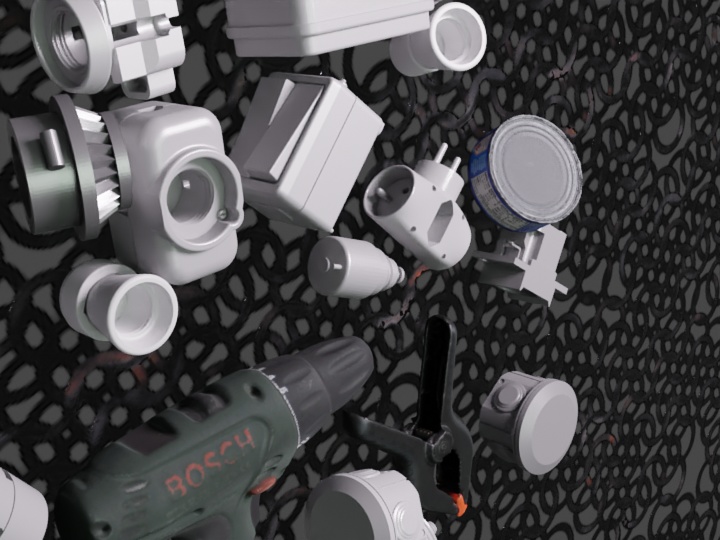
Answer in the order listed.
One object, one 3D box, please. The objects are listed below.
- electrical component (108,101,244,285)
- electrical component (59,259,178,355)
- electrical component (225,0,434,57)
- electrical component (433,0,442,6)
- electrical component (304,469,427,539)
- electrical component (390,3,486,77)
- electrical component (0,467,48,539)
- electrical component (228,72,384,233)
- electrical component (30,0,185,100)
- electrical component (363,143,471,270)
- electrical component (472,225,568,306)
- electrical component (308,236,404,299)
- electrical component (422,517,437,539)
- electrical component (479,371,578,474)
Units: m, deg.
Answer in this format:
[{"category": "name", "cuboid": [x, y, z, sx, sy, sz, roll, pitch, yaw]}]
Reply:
[{"category": "electrical component", "cuboid": [-0.106, -0.043, 0.605, 0.054, 0.059, 0.095, -23, 117, -39]}, {"category": "electrical component", "cuboid": [-0.135, 0.019, 0.595, 0.045, 0.055, 0.045, -14, 110, -42]}, {"category": "electrical component", "cuboid": [-0.019, -0.165, 0.645, 0.113, 0.078, 0.057, -22, 113, -39]}, {"category": "electrical component", "cuboid": [0.047, -0.245, 0.704, 0.109, 0.056, 0.108, -42, 127, -29]}, {"category": "electrical component", "cuboid": [0.004, 0.181, 0.761, 0.051, 0.080, 0.080, -6, 105, -49]}, {"category": "electrical component", "cuboid": [0.049, -0.151, 0.724, 0.044, 0.065, 0.044, -1, 91, -28]}, {"category": "electrical component", "cuboid": [-0.198, 0.130, 0.564, 0.055, 0.055, 0.047, -60, 138, -15]}, {"category": "electrical component", "cuboid": [-0.036, -0.081, 0.662, 0.061, 0.062, 0.096, 35, 76, -44]}, {"category": "electrical component", "cuboid": [-0.132, -0.124, 0.558, 0.057, 0.058, 0.078, -28, 120, -40]}, {"category": "electrical component", "cuboid": [0.049, -0.052, 0.768, 0.077, 0.043, 0.079, 39, 72, -43]}, {"category": "electrical component", "cuboid": [0.133, -0.010, 0.864, 0.081, 0.042, 0.063, 26, 79, -46]}, {"category": "electrical component", "cuboid": [0.000, 0.000, 0.735, 0.078, 0.040, 0.040, 8, 95, -46]}, {"category": "electrical component", "cuboid": [0.029, 0.219, 0.821, 0.081, 0.043, 0.043, -33, 122, -35]}, {"category": "electrical component", "cuboid": [0.143, 0.127, 0.903, 0.080, 0.051, 0.080, -14, 111, -42]}]
